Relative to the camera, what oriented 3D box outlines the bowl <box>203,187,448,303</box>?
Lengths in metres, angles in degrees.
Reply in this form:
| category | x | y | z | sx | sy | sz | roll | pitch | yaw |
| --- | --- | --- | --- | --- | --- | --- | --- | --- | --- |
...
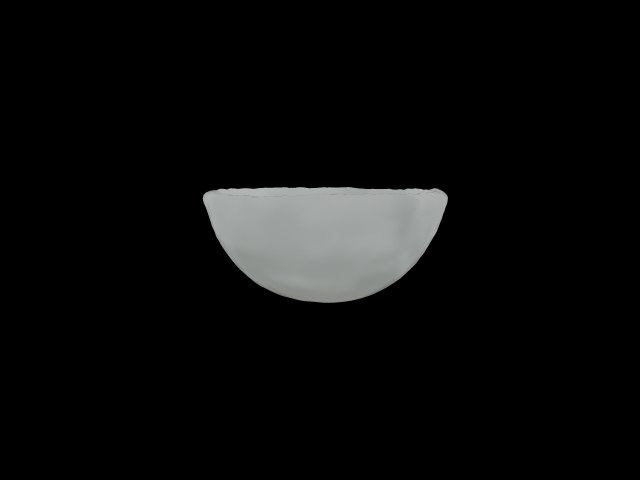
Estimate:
| category | x | y | z | sx | sy | sz | roll | pitch | yaw |
| --- | --- | --- | --- | --- | --- | --- | --- | --- | --- |
| bowl | 0.004 | 0.001 | 0.400 | 0.167 | 0.075 | 0.167 | 0 | 7 | 0 |
